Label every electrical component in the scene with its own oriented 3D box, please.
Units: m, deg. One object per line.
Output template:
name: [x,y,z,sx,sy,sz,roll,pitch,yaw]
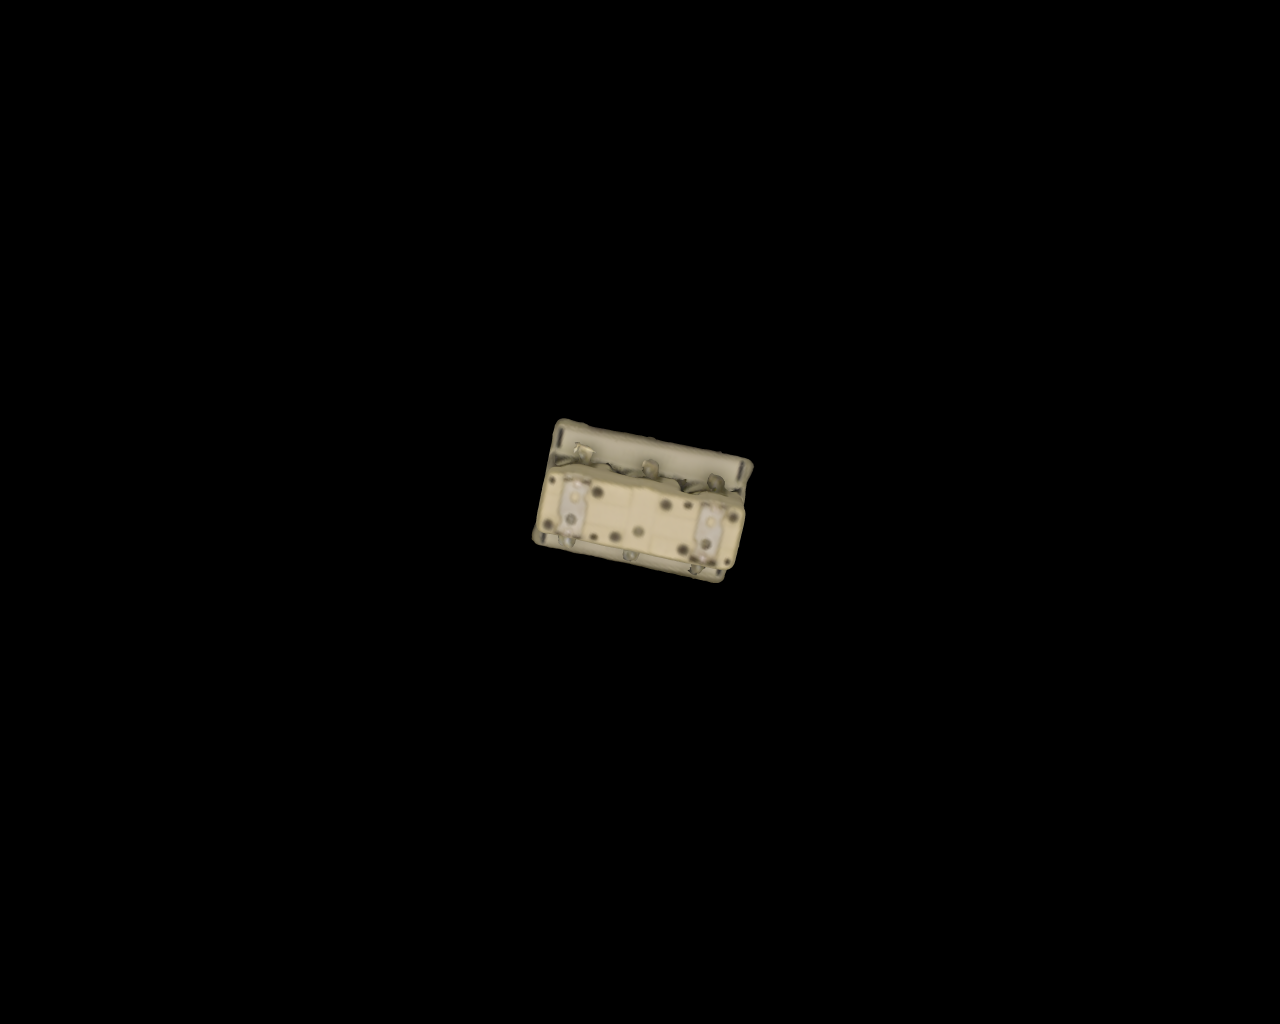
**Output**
electrical component: [0.001,-0.003,0.650,0.121,0.078,0.063,13,16,-4]
